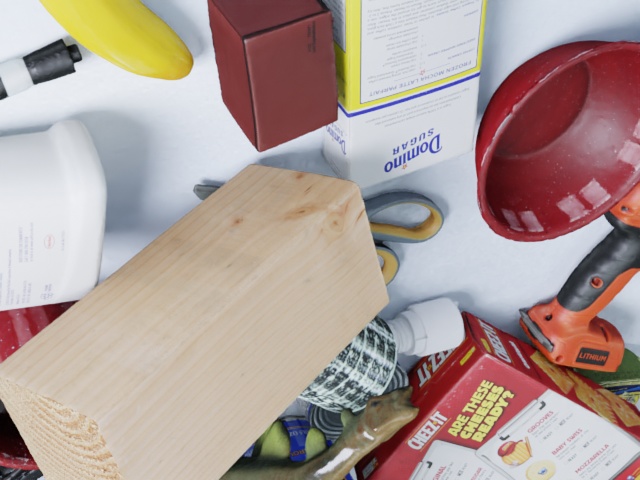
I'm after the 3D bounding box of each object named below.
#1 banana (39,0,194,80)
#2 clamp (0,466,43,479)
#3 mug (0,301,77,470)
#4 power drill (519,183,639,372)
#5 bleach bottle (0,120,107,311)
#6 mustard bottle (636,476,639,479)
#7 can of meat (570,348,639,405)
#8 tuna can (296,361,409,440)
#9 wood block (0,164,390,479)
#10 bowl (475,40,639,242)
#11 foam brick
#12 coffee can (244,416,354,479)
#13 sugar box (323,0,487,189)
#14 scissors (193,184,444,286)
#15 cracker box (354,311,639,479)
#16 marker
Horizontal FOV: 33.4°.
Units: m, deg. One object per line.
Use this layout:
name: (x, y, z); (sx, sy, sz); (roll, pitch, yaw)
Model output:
banana: (-0.112, -0.141, 0.500); (0.069, 0.037, 0.198); (-24, 138, -10)
clamp: (-0.179, 0.136, 0.724); (0.171, 0.039, 0.120); (-9, 143, -21)
mug: (-0.178, 0.082, 0.637); (0.117, 0.081, 0.093); (-31, 139, -4)
power drill: (0.267, 0.024, 0.891); (0.184, 0.057, 0.188); (13, 118, -36)
bleach bottle: (-0.239, 0.001, 0.536); (0.250, 0.068, 0.103); (-8, 136, -24)
mustard bottle: (0.288, 0.222, 1.066); (0.096, 0.058, 0.191); (-9, 177, 43)
can of meat: (0.250, 0.146, 0.996); (0.101, 0.057, 0.084); (0, 127, -32)
tuna can: (0.024, 0.116, 0.838); (0.086, 0.034, 0.086); (-18, 136, -18)
wood block: (-0.063, 0.052, 0.590); (0.205, 0.090, 0.091); (-43, 130, -35)
bowl: (0.163, -0.077, 0.726); (0.162, 0.055, 0.162); (-18, 136, -18)
foam brick: (-0.025, -0.099, 0.586); (0.053, 0.051, 0.078); (-22, 138, -17)
coffee can: (-0.010, 0.225, 0.838); (0.102, 0.140, 0.103); (-18, 137, -18)
sugar box: (0.048, -0.116, 0.624); (0.093, 0.048, 0.176); (-19, 141, -17)
scissors: (-0.005, 0.001, 0.723); (0.201, 0.016, 0.096); (-2, 130, -31)
cracker box: (0.157, 0.175, 0.909); (0.213, 0.072, 0.164); (29, 111, -25)
marker: (-0.178, -0.073, 0.537); (0.121, 0.020, 0.020); (-24, 138, -11)
